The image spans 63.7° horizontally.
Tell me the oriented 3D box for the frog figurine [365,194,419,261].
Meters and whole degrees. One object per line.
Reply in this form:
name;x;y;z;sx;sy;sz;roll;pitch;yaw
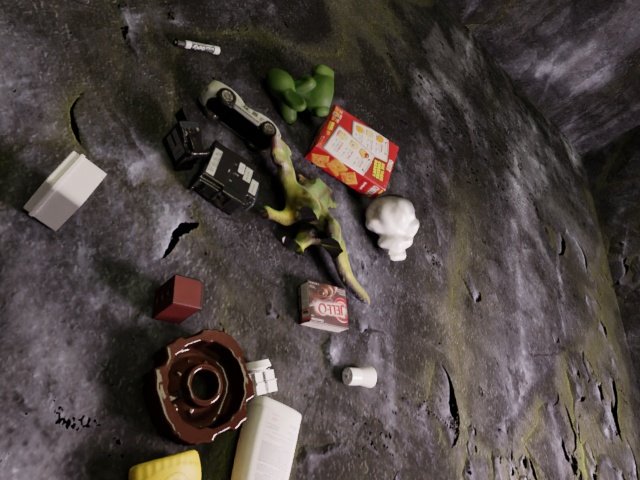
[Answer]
frog figurine;0.182;-0.032;1.319;0.137;0.120;0.163;10;62;-2

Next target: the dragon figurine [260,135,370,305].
dragon figurine;0.004;-0.059;1.177;0.405;0.121;0.248;51;32;-20
